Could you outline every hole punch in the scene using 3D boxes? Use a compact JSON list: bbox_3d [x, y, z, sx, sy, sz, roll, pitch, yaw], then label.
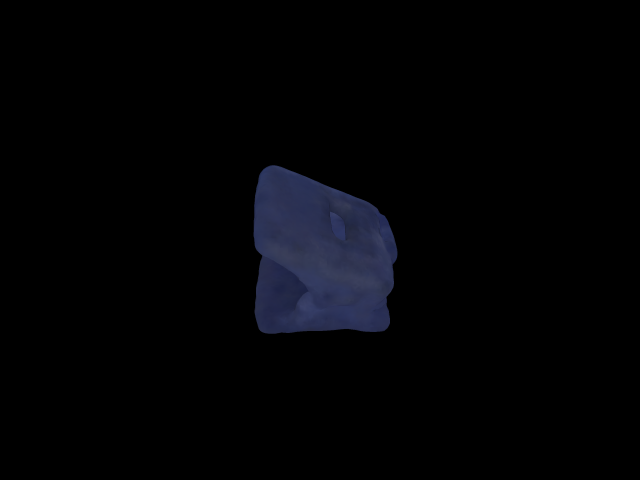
[{"bbox_3d":[0.004,0.001,0.400,0.101,0.091,0.108,-2,36,-2],"label":"hole punch"}]
